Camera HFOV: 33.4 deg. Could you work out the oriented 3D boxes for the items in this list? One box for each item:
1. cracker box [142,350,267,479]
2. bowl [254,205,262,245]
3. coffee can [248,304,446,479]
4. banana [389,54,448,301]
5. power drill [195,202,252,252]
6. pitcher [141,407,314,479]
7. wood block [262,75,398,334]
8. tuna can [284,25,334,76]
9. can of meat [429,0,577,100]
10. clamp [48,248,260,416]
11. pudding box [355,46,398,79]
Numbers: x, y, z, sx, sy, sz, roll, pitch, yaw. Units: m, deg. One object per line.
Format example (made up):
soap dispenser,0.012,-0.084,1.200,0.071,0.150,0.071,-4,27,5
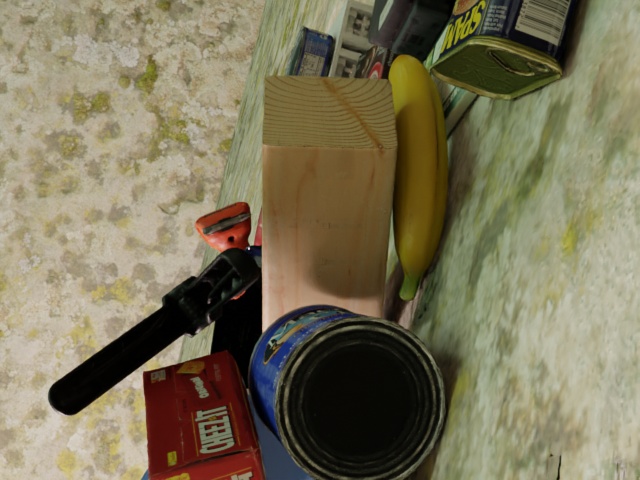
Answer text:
cracker box,-0.055,0.201,0.699,0.164,0.072,0.214,-126,22,-72
bowl,-0.040,-0.022,1.224,0.162,0.055,0.162,17,-94,-89
coffee can,0.012,0.096,0.684,0.140,0.102,0.103,176,109,-80
banana,0.066,-0.060,0.763,0.070,0.037,0.198,137,140,-60
power drill,-0.067,0.055,1.089,0.184,0.057,0.187,-170,57,-83
pitcher,-0.096,0.235,0.994,0.243,0.145,0.149,127,152,-59
wood block,0.003,-0.006,0.772,0.091,0.090,0.206,-90,2,-52
tuna can,-0.014,-0.174,1.094,0.086,0.033,0.086,-165,90,-81
can of meat,0.112,-0.135,0.621,0.102,0.057,0.084,171,116,-79
clamp,-0.084,0.042,0.748,0.165,0.036,0.209,-36,0,20
pudding box,0.055,-0.133,0.988,0.113,0.039,0.090,173,112,-80
